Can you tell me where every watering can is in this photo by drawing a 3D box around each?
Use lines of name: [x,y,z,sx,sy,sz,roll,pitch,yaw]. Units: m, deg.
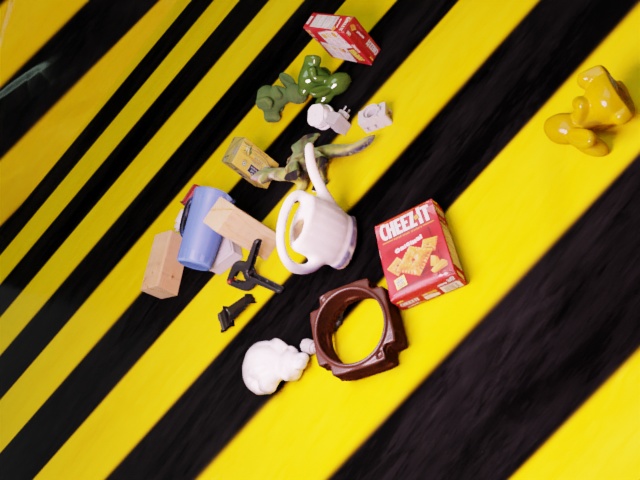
watering can: [0.004,-0.067,1.336,0.103,0.222,0.353,-18,52,54]

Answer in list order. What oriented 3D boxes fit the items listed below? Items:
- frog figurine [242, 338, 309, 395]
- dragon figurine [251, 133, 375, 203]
frog figurine: [-0.112,0.311,1.267,0.158,0.121,0.140,-19,34,44]
dragon figurine: [-0.031,-0.262,1.576,0.408,0.120,0.248,-28,41,12]
